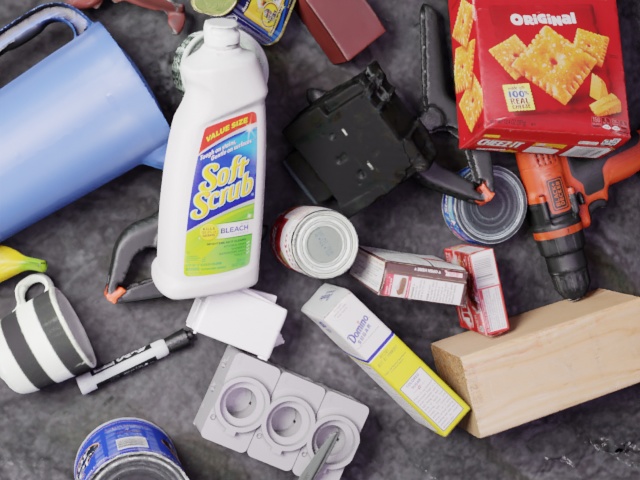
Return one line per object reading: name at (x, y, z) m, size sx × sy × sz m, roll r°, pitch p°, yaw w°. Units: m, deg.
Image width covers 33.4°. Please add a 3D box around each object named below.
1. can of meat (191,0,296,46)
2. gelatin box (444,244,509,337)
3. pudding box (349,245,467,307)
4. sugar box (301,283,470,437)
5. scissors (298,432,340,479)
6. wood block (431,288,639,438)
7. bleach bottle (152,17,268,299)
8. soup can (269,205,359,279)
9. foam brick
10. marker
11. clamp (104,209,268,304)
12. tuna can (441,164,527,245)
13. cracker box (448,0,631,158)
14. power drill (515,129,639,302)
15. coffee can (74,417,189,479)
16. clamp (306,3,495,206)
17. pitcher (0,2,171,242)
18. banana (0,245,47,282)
can of meat at (-0.065, -0.248, 1.024) m, size 0.083 × 0.058 × 0.102 m, roll 24°, pitch 87°, yaw -54°
gelatin box at (0.162, 0.051, 1.107) m, size 0.030 × 0.073 × 0.089 m, roll -14°, pitch 97°, yaw -12°
pudding box at (0.087, 0.035, 1.068) m, size 0.090 × 0.113 × 0.039 m, roll 7°, pitch 94°, yaw -14°
sugar box at (0.065, 0.118, 1.077) m, size 0.048 × 0.093 × 0.176 m, roll -45°, pitch 103°, yaw -9°
scissors at (-0.050, 0.263, 1.060) m, size 0.096 × 0.016 × 0.202 m, roll 13°, pitch 113°, yaw -2°
wood block at (0.234, 0.127, 1.121) m, size 0.206 × 0.091 × 0.090 m, roll -16°, pitch 97°, yaw -13°
bleach bottle at (-0.099, -0.072, 0.954) m, size 0.102 × 0.068 × 0.251 m, roll -8°, pitch 121°, yaw -22°
soup can at (-0.007, 0.001, 1.048) m, size 0.068 × 0.102 × 0.068 m, roll -1°, pitch 94°, yaw -14°
foam brick at (0.019, -0.223, 1.068) m, size 0.053 × 0.051 × 0.078 m, roll -38°, pitch 101°, yaw -10°
marker at (-0.181, 0.119, 1.054) m, size 0.121 × 0.020 × 0.020 m, roll -24°, pitch 99°, yaw -11°
clamp at (-0.136, 0.006, 1.050) m, size 0.120 × 0.039 × 0.171 m, roll 39°, pitch 87°, yaw -8°
tuna can at (0.174, -0.038, 1.125) m, size 0.086 × 0.034 × 0.086 m, roll -1°, pitch 93°, yaw -15°
cracker box at (0.219, -0.196, 1.077) m, size 0.164 × 0.072 × 0.214 m, roll 3°, pitch 75°, yaw -17°
power drill at (0.312, -0.044, 1.147) m, size 0.187 × 0.057 × 0.184 m, roll -18°, pitch 97°, yaw -12°
coffee can at (-0.176, 0.231, 0.999) m, size 0.102 × 0.140 × 0.103 m, roll -1°, pitch 93°, yaw -14°
clamp at (0.097, -0.117, 1.086) m, size 0.164 × 0.036 × 0.210 m, roll -31°, pitch 86°, yaw -8°
pitcher at (-0.268, -0.092, 0.971) m, size 0.242 × 0.149 × 0.145 m, roll -33°, pitch 140°, yaw -7°
banana at (-0.344, 0.070, 0.992) m, size 0.198 × 0.070 × 0.037 m, roll -47°, pitch 146°, yaw -1°
